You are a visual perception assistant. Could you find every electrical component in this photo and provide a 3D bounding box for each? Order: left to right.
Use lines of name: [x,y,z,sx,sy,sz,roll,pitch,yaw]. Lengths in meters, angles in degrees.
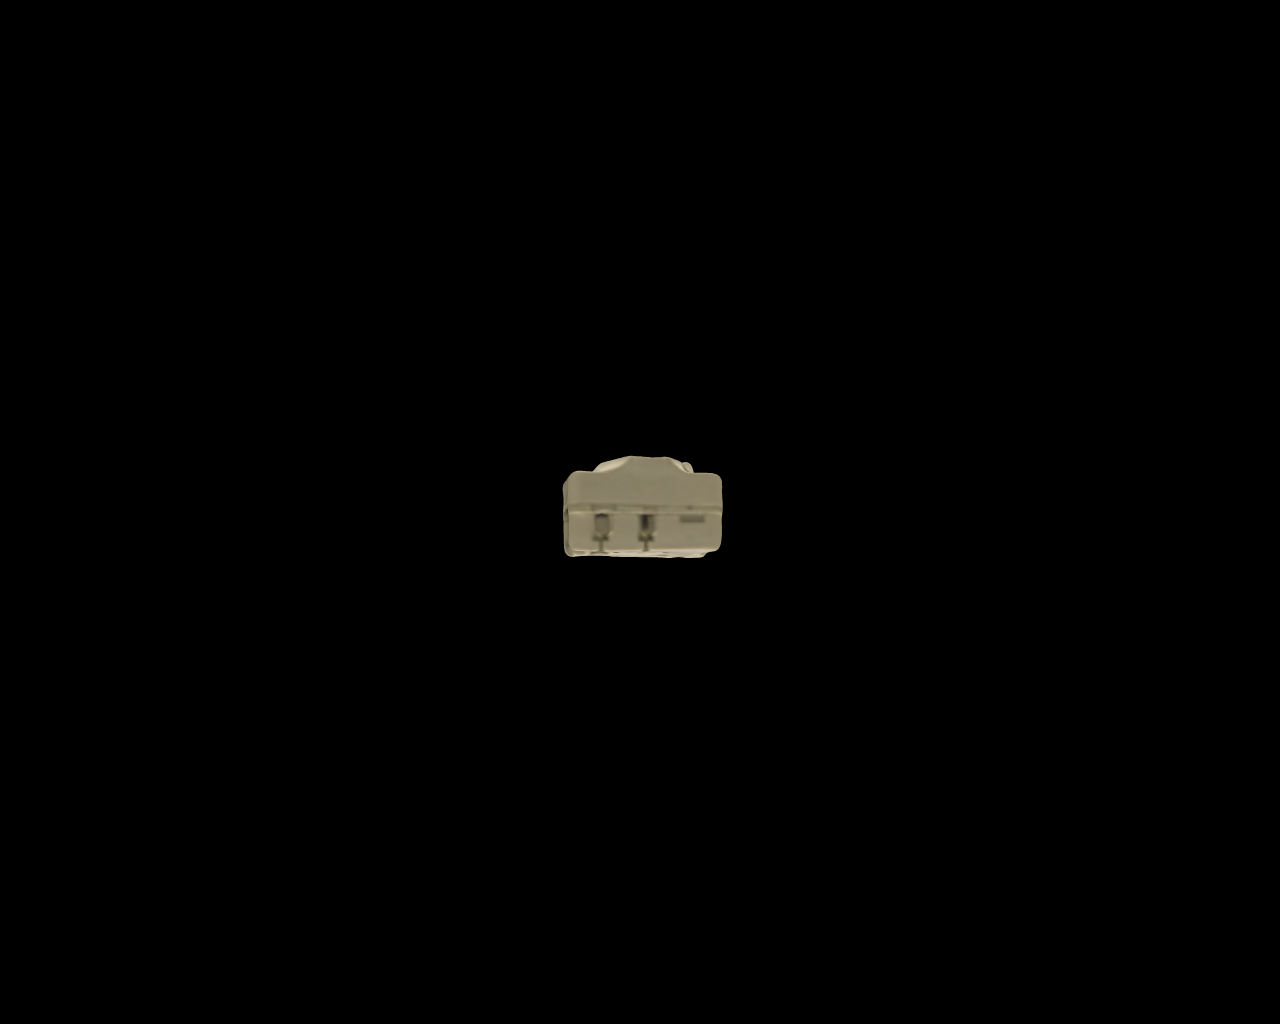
electrical component: [0.001,-0.003,0.650,0.089,0.055,0.050,1,-7,-9]
